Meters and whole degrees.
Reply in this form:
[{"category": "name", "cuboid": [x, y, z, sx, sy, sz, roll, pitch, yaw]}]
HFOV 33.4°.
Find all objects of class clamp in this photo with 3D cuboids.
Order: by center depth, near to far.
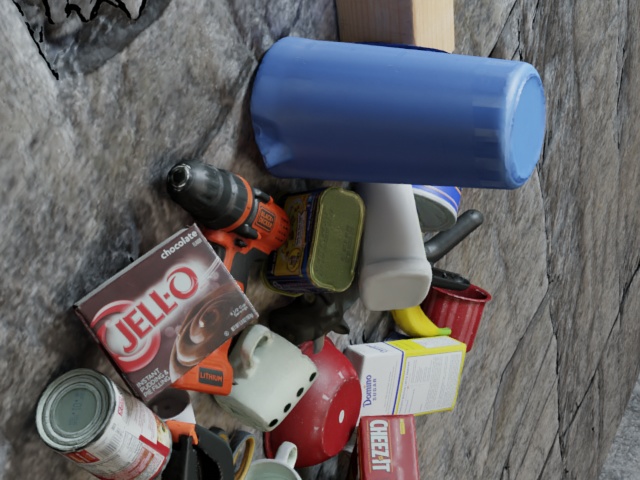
[{"category": "clamp", "cuboid": [-0.101, 0.245, 0.925, 0.164, 0.036, 0.210, -62, 147, -43]}, {"category": "clamp", "cuboid": [0.124, 0.023, 1.271, 0.171, 0.039, 0.120, -12, 125, -32]}]

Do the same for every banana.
[{"category": "banana", "cuboid": [0.113, 0.059, 1.340, 0.069, 0.037, 0.198, -34, 129, -21]}]

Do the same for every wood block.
[{"category": "wood block", "cuboid": [0.071, -0.264, 1.039, 0.090, 0.091, 0.206, -50, 145, -40]}]

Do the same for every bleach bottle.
[{"category": "bleach bottle", "cuboid": [0.060, -0.062, 1.061, 0.102, 0.068, 0.251, 89, -5, -66]}]

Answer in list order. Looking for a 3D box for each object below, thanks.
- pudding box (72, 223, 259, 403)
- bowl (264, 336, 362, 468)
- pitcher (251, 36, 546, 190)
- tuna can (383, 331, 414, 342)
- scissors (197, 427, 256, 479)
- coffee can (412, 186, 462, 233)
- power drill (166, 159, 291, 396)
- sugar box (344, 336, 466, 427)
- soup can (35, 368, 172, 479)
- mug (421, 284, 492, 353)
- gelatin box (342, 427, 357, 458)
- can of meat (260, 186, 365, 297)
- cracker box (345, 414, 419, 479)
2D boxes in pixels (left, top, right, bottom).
[{"category": "pudding box", "cuboid": [-0.119, 0.055, 0.819, 0.113, 0.039, 0.090, -38, 103, -18]}, {"category": "bowl", "cuboid": [0.002, 0.190, 1.195, 0.161, 0.055, 0.162, -37, 134, -51]}, {"category": "pitcher", "cuboid": [0.074, -0.117, 0.955, 0.144, 0.243, 0.149, 12, 87, -62]}, {"category": "tuna can", "cuboid": [0.101, 0.164, 1.390, 0.086, 0.034, 0.086, -38, 136, -49]}, {"category": "scissors", "cuboid": [-0.119, 0.269, 1.036, 0.201, 0.016, 0.096, -62, 145, -26]}, {"category": "coffee can", "cuboid": [0.113, -0.093, 1.175, 0.102, 0.103, 0.140, 51, 49, -58]}, {"category": "power drill", "cuboid": [-0.097, 0.035, 0.915, 0.184, 0.057, 0.187, 30, 78, -62]}, {"category": "sugar box", "cuboid": [0.100, 0.172, 1.320, 0.175, 0.048, 0.093, 1, 104, -38]}, {"category": "soup can", "cuboid": [-0.167, 0.149, 0.831, 0.068, 0.069, 0.102, -64, 151, -20]}, {"category": "mug", "cuboid": [0.175, 0.099, 1.454, 0.117, 0.093, 0.081, -114, -143, -73]}, {"category": "gelatin box", "cuboid": [0.065, 0.243, 1.368, 0.089, 0.030, 0.073, -64, 152, -18]}, {"category": "can of meat", "cuboid": [-0.007, 0.001, 1.010, 0.057, 0.084, 0.102, 15, 78, -32]}, {"category": "cracker box", "cuboid": [0.071, 0.319, 1.248, 0.214, 0.072, 0.164, 95, -7, -58]}]
